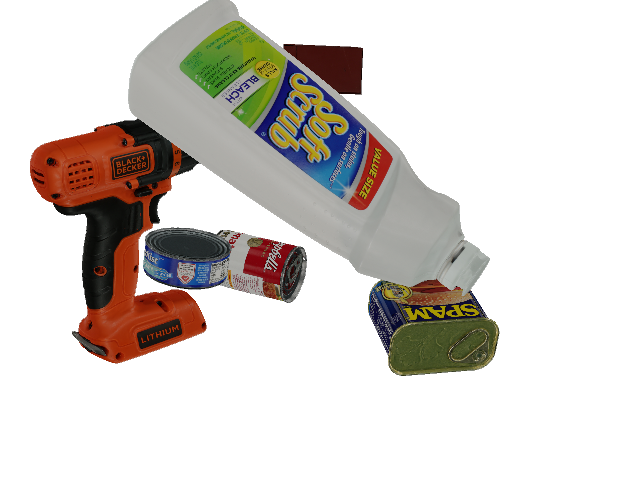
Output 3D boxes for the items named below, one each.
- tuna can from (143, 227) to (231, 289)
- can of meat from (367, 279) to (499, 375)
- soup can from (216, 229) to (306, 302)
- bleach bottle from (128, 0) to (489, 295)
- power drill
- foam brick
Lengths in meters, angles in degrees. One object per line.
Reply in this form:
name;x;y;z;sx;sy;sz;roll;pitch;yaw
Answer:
tuna can;-0.133;0.017;1.060;0.086;0.034;0.086;8;19;-3
can of meat;0.101;0.074;0.982;0.102;0.057;0.084;-3;31;-13
soup can;-0.076;0.029;1.262;0.102;0.068;0.068;13;5;21
bleach bottle;0.001;-0.053;0.682;0.251;0.068;0.102;36;54;13
power drill;-0.137;-0.008;0.860;0.184;0.188;0.057;-18;25;-36
foam brick;0.002;-0.187;1.164;0.078;0.051;0.053;0;11;-16
